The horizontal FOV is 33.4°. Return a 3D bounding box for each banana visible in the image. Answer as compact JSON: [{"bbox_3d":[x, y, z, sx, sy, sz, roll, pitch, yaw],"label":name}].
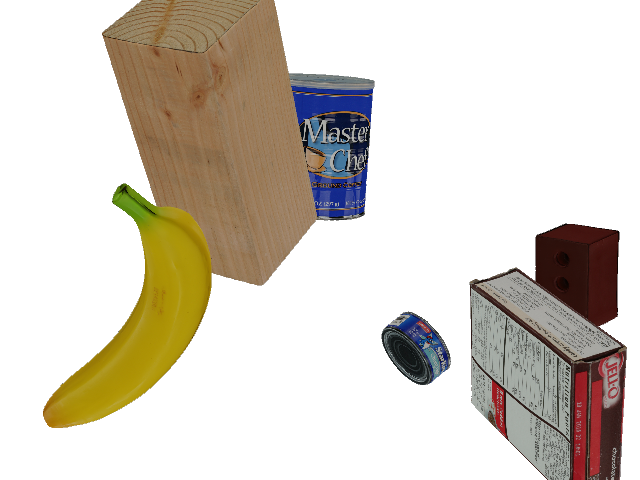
[{"bbox_3d":[-0.106,0.046,0.613,0.069,0.198,0.037,18,37,-10],"label":"banana"}]

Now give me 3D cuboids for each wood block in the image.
[{"bbox_3d":[-0.076,-0.078,0.791,0.090,0.206,0.090,15,46,28],"label":"wood block"}]

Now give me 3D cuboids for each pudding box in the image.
[{"bbox_3d":[0.127,0.079,0.613,0.039,0.090,0.114,-13,26,-20],"label":"pudding box"}]

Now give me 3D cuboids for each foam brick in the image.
[{"bbox_3d":[0.216,0.030,0.899,0.053,0.078,0.051,11,21,42],"label":"foam brick"}]

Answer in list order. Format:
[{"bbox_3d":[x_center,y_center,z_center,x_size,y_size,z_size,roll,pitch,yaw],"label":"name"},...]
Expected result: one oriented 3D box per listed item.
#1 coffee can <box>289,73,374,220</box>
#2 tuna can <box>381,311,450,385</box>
[{"bbox_3d":[0.001,-0.100,1.115,0.103,0.140,0.103,3,13,-1],"label":"coffee can"},{"bbox_3d":[0.112,0.129,1.269,0.033,0.086,0.086,-35,16,-24],"label":"tuna can"}]
